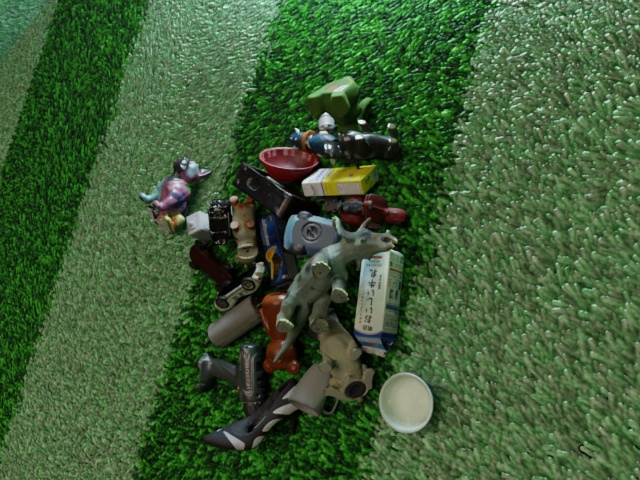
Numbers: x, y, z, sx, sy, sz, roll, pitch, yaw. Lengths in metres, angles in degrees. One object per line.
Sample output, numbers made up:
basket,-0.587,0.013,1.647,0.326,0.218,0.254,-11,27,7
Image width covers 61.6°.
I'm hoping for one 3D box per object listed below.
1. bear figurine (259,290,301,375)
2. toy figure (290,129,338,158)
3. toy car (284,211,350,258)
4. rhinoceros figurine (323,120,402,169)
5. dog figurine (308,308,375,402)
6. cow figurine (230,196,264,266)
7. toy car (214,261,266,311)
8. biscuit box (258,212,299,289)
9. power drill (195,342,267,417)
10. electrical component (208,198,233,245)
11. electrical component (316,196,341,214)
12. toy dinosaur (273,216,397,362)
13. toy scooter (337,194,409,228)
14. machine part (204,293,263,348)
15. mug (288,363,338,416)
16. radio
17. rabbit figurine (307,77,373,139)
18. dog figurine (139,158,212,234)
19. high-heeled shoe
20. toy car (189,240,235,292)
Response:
bear figurine,-0.082,0.227,1.341,0.120,0.132,0.195,-9,91,33
toy figure,-0.016,-0.260,1.443,0.155,0.057,0.064,19,78,38
toy car,-0.003,-0.004,1.337,0.162,0.103,0.109,7,78,10
rhinoceros figurine,0.104,-0.227,1.303,0.190,0.112,0.073,0,55,1
dog figurine,0.046,0.267,1.258,0.121,0.172,0.191,-14,25,-6
cow figurine,-0.203,-0.014,1.475,0.086,0.127,0.195,-9,52,-1
toy car,-0.211,0.124,1.426,0.202,0.056,0.073,-34,26,34
biscuit box,-0.110,0.026,1.429,0.063,0.059,0.203,-26,64,26
power drill,-0.229,0.379,1.402,0.208,0.086,0.232,1,87,38
electrical component,-0.277,-0.056,1.518,0.058,0.134,0.114,0,106,-1
electrical component,0.033,-0.099,1.390,0.094,0.021,0.063,-16,69,29
toy dinosaur,-0.003,0.098,1.224,0.404,0.131,0.192,-48,12,31
toy scooter,0.109,-0.069,1.262,0.184,0.135,0.075,7,82,36
machine part,-0.218,0.218,1.441,0.243,0.079,0.079,-37,60,21
mug,-0.004,0.351,1.258,0.110,0.080,0.107,25,65,3
radio,-0.121,-0.121,1.431,0.230,0.131,0.073,34,99,35
rabbit figurine,0.061,-0.313,1.363,0.121,0.170,0.159,3,38,32
dog figurine,-0.432,-0.147,1.672,0.109,0.191,0.219,26,58,39
high-heeled shoe,-0.158,0.414,1.290,0.249,0.086,0.145,-5,97,-11
toy car,-0.311,0.075,1.554,0.202,0.053,0.089,32,111,34
